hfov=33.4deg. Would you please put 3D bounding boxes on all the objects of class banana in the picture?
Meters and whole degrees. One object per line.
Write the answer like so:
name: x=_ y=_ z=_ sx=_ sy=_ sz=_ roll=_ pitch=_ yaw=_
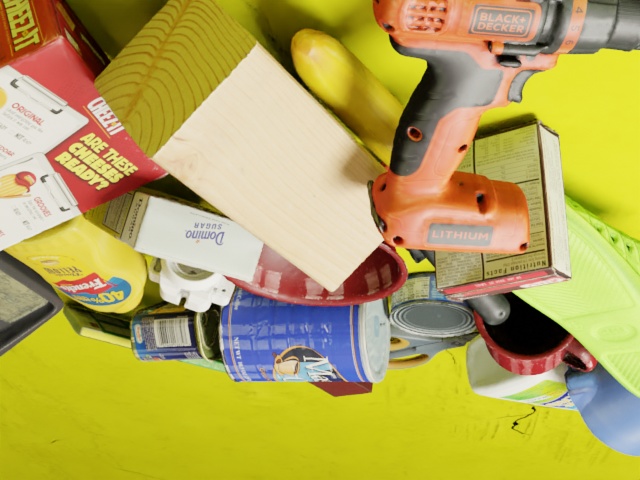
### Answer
banana: x=0.036 y=-0.084 z=0.703 sx=0.197 sy=0.037 sz=0.070 roll=40 pitch=180 yaw=-39

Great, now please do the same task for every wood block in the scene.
wood block: x=-0.035 y=-0.060 z=0.693 sx=0.091 sy=0.090 sz=0.205 roll=-46 pitch=140 yaw=5

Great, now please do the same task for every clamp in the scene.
clamp: x=0.078 y=-0.007 z=0.849 sx=0.171 sy=0.039 sz=0.120 roll=50 pitch=170 yaw=-34

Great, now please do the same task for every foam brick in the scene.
foam brick: x=0.019 y=0.134 z=1.161 sx=0.051 sy=0.053 sz=0.078 roll=-11 pitch=150 yaw=31

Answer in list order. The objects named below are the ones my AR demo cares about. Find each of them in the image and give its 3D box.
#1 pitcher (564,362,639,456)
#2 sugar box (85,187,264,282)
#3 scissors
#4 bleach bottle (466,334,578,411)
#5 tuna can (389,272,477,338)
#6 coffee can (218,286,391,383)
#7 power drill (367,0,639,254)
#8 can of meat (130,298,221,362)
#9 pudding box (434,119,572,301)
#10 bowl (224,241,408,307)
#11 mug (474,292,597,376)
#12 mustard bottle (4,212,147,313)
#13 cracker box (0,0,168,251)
pitcher: x=0.349 y=0.096 z=0.947 sx=0.145 sy=0.149 sz=0.243 roll=43 pitch=144 yaw=-1
sugar box: x=-0.115 y=-0.011 z=0.816 sx=0.093 sy=0.048 sz=0.176 roll=17 pitch=178 yaw=-25
scissors: x=0.124 y=0.098 z=1.109 sx=0.096 sy=0.016 sz=0.202 roll=30 pitch=142 yaw=-35
bleach bottle: x=0.271 y=0.142 z=1.110 sx=0.250 sy=0.068 sz=0.103 roll=17 pitch=148 yaw=-36
tuna can: x=0.110 y=0.062 z=1.017 sx=0.086 sy=0.033 sz=0.086 roll=5 pitch=154 yaw=2
coffee can: x=-0.012 y=0.083 z=1.006 sx=0.140 sy=0.103 sz=0.102 roll=-2 pitch=153 yaw=16
power drill: x=0.111 y=-0.079 z=0.633 sx=0.184 sy=0.057 sz=0.188 roll=4 pitch=128 yaw=-8
can of meat: x=-0.126 y=0.085 z=1.051 sx=0.084 sy=0.057 sz=0.102 roll=-5 pitch=-173 yaw=26
pudding box: x=0.126 y=-0.019 z=0.754 sx=0.090 sy=0.113 sz=0.039 roll=-13 pitch=160 yaw=32
bowl: x=-0.006 y=0.001 z=0.889 sx=0.162 sy=0.055 sz=0.162 roll=5 pitch=154 yaw=2
mug: x=0.197 y=0.081 z=0.963 sx=0.117 sy=0.093 sz=0.081 roll=31 pitch=168 yaw=21
mustard bottle: x=-0.211 y=0.019 z=0.965 sx=0.096 sy=0.058 sz=0.191 roll=-4 pitch=153 yaw=18
cracker box: x=-0.233 y=-0.063 z=0.704 sx=0.214 sy=0.072 sz=0.164 roll=-25 pitch=150 yaw=4
